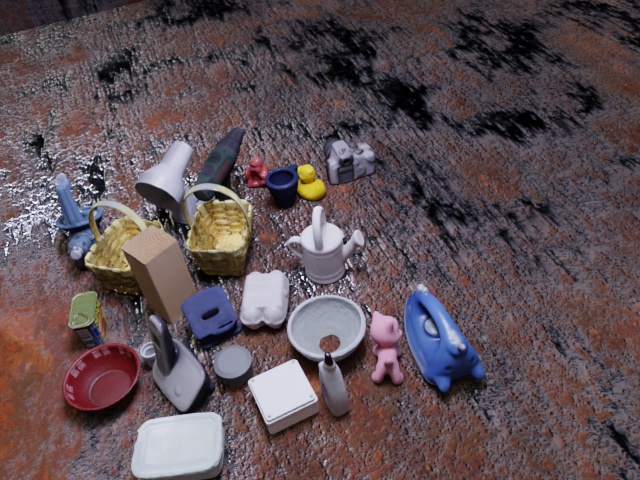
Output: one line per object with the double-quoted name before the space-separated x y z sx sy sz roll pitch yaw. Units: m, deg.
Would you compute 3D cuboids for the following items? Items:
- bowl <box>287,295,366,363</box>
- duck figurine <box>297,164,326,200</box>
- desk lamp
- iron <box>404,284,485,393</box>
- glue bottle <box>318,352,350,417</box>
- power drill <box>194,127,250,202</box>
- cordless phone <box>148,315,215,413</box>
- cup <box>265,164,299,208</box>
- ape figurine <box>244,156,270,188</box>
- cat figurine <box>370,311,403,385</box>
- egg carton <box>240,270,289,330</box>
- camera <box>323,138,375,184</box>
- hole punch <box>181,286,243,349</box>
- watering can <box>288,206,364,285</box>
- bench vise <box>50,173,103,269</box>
"bowl" 0.016 0.202 1.226 0.167 0.075 0.167 -4 45 4
"duck figurine" -0.029 -0.167 1.595 0.078 0.086 0.104 -30 49 -21
"desk lamp" -0.378 -0.141 1.523 0.117 0.214 0.203 12 48 19
"iron" 0.236 0.174 1.178 0.119 0.142 0.257 -17 45 -10
"glue bottle" 0.021 0.264 1.093 0.037 0.173 0.078 -23 47 -15
"power drill" -0.251 -0.158 1.527 0.075 0.209 0.230 12 48 19
"cordless phone" -0.291 0.243 1.146 0.094 0.185 0.147 -37 52 -27
"cup" -0.093 -0.146 1.575 0.091 0.095 0.118 19 51 25
"ape figurine" -0.179 -0.199 1.642 0.077 0.092 0.076 32 57 33
"cat figurine" 0.136 0.212 1.170 0.067 0.118 0.127 -3 45 5
"egg carton" -0.125 0.136 1.315 0.107 0.069 0.150 -4 45 3
"camera" 0.073 -0.247 1.652 0.143 0.101 0.136 -17 45 -10
"hole punch" -0.241 0.171 1.279 0.109 0.091 0.100 -27 48 -19
"watering can" 0.012 0.003 1.341 0.173 0.194 0.100 -14 45 -7
"bench vise" -0.609 -0.050 1.457 0.122 0.220 0.206 -26 48 -18
